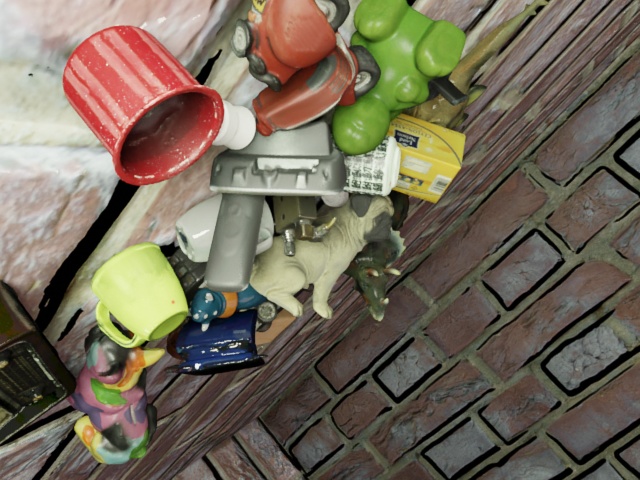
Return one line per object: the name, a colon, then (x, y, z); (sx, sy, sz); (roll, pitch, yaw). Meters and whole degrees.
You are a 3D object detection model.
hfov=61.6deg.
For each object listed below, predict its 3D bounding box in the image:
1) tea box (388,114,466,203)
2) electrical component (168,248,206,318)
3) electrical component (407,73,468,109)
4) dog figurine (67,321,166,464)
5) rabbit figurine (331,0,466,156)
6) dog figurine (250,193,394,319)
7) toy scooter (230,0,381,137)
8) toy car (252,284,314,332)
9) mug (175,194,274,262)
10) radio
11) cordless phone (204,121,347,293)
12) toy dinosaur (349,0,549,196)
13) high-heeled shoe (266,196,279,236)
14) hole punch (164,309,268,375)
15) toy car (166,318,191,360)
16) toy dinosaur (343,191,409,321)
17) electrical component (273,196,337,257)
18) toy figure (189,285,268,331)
tea box: (0.111, -0.127, 0.780); (0.098, 0.170, 0.068); (114, -6, -59)
electrical component: (-0.175, 0.051, 0.773); (0.134, 0.058, 0.115); (-44, 167, 3)
electrical component: (0.140, -0.211, 0.723); (0.075, 0.119, 0.047); (-35, 163, -36)
dog figurine: (-0.279, 0.216, 0.757); (0.108, 0.191, 0.219); (-21, 171, -40)
rabbit figurine: (0.063, -0.179, 0.628); (0.170, 0.121, 0.159); (-58, -174, 3)
dog figurine: (-0.002, -0.004, 0.734); (0.172, 0.121, 0.190); (13, 115, -53)
toy scooter: (-0.024, -0.161, 0.494); (0.135, 0.075, 0.183); (-36, 152, 8)
toy car: (-0.061, 0.091, 0.934); (0.202, 0.056, 0.073); (-39, 170, -25)
mug: (-0.116, -0.009, 0.668); (0.107, 0.110, 0.080); (-25, 141, -27)
radio: (-0.343, 0.140, 0.553); (0.131, 0.073, 0.229); (-35, 164, -28)
cordless phone: (-0.050, -0.031, 0.569); (0.088, 0.147, 0.184); (77, 18, -64)
toy dinosaur: (0.183, -0.207, 0.895); (0.198, 0.105, 0.471); (-39, 176, -45)
high-heeled shoe: (-0.070, -0.031, 0.764); (0.145, 0.086, 0.248); (-23, 148, -56)
hole punch: (-0.143, 0.145, 0.776); (0.142, 0.092, 0.115); (-6, 167, 0)
toy car: (-0.186, 0.119, 0.871); (0.202, 0.089, 0.053); (-48, 161, 21)
toy dinosaur: (0.117, -0.040, 1.046); (0.192, 0.131, 0.405); (-46, -164, 53)
electrical component: (-0.020, -0.038, 0.656); (0.045, 0.102, 0.078); (4, 153, -31)
toy figure: (-0.126, 0.080, 0.754); (0.058, 0.064, 0.154); (-3, -173, 38)
